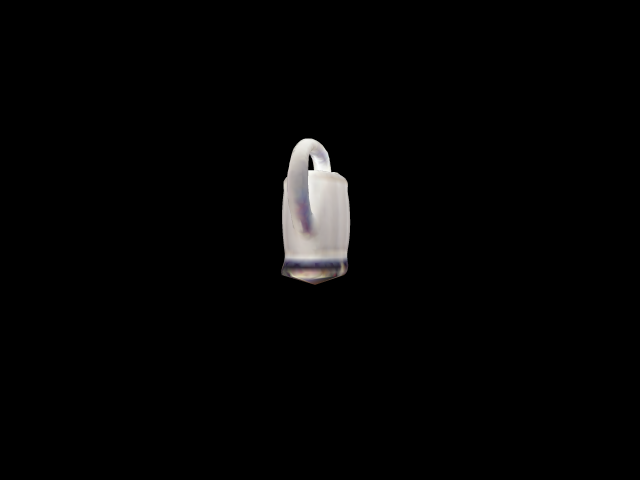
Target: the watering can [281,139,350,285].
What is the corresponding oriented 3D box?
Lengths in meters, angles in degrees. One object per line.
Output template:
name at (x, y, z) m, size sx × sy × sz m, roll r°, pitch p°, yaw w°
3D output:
watering can at (0.003, -0.043, 0.850) m, size 0.104 × 0.225 × 0.347 m, roll -1°, pitch -2°, yaw 11°
